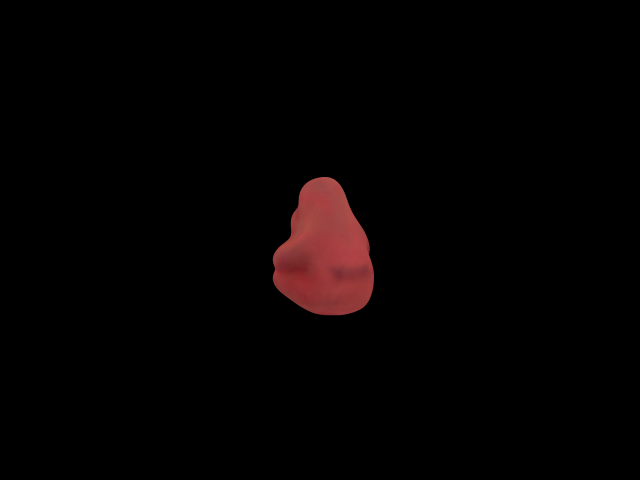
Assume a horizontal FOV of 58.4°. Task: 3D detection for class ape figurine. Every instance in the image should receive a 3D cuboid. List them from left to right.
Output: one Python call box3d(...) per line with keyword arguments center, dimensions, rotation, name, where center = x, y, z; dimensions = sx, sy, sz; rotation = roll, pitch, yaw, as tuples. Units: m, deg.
box3d(center=(0.004, 0.001, 0.400), dimensions=(0.078, 0.092, 0.076), rotation=(-6, 15, -23), name="ape figurine")
